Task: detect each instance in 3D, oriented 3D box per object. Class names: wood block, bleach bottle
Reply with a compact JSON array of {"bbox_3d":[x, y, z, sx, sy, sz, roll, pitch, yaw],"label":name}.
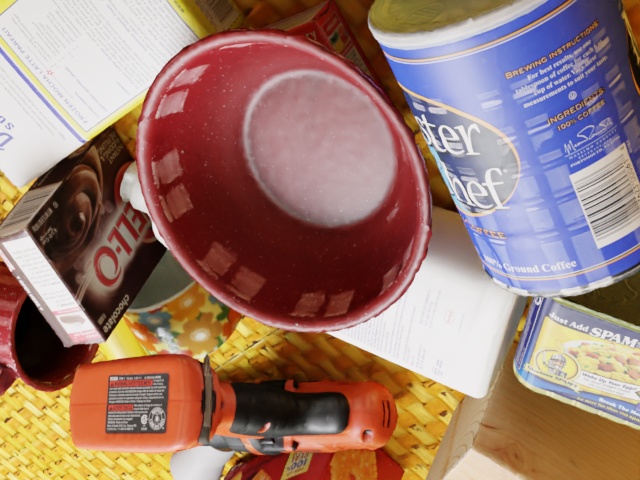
[{"bbox_3d":[0.175,0.166,0.648,0.206,0.090,0.090,30,138,3],"label":"wood block"},{"bbox_3d":[-0.004,0.001,0.625,0.251,0.068,0.103,22,130,16],"label":"bleach bottle"}]

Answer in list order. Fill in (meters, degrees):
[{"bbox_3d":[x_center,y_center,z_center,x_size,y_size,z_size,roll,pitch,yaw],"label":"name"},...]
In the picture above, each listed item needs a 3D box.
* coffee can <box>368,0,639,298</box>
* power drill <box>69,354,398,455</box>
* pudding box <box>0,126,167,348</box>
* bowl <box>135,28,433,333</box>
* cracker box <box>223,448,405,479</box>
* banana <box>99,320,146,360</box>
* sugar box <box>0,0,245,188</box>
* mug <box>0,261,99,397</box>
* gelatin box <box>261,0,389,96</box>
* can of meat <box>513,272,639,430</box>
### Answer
[{"bbox_3d":[0.096,-0.060,0.478,0.103,0.102,0.140,-7,125,35],"label":"coffee can"},{"bbox_3d":[-0.069,0.112,0.701,0.185,0.057,0.187,-11,165,36],"label":"power drill"},{"bbox_3d":[-0.143,-0.003,0.665,0.039,0.113,0.090,-10,123,32],"label":"pudding box"},{"bbox_3d":[-0.011,-0.035,0.540,0.162,0.055,0.162,12,120,21],"label":"bowl"},{"bbox_3d":[-0.047,0.244,0.760,0.072,0.213,0.164,44,136,-14],"label":"cracker box"},{"bbox_3d":[-0.146,0.073,0.775,0.037,0.069,0.197,-19,131,2],"label":"banana"},{"bbox_3d":[-0.137,-0.108,0.595,0.177,0.048,0.093,-26,112,34],"label":"sugar box"},{"bbox_3d":[-0.226,0.068,0.781,0.082,0.117,0.093,7,145,32],"label":"mug"},{"bbox_3d":[-0.014,-0.080,0.577,0.089,0.030,0.073,-13,120,37],"label":"gelatin box"},{"bbox_3d":[0.160,0.051,0.576,0.102,0.057,0.084,20,138,14],"label":"can of meat"}]
